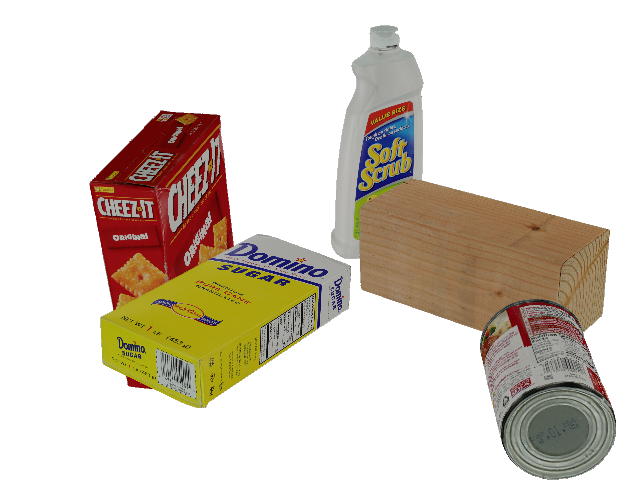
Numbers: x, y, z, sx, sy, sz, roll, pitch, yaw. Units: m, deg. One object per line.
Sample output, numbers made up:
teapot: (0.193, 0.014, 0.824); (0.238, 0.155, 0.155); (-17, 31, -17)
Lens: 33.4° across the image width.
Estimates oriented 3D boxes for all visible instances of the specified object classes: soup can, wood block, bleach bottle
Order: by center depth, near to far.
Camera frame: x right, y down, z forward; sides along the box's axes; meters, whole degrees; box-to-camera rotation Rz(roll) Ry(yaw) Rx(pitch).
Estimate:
soup can: (0.138, 0.089, 0.655); (0.068, 0.068, 0.102); (0, 25, 1)
wood block: (0.143, 0.018, 0.967); (0.206, 0.090, 0.090); (18, 32, 36)
bleach bottle: (0.061, -0.107, 1.165); (0.102, 0.251, 0.068); (-5, 25, -8)

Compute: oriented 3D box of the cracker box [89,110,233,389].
cracker box: (-0.136, 0.008, 0.999); (0.072, 0.214, 0.164); (4, 30, 14)

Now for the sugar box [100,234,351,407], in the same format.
sugar box: (-0.064, 0.051, 0.773); (0.093, 0.048, 0.175); (19, 33, 30)
